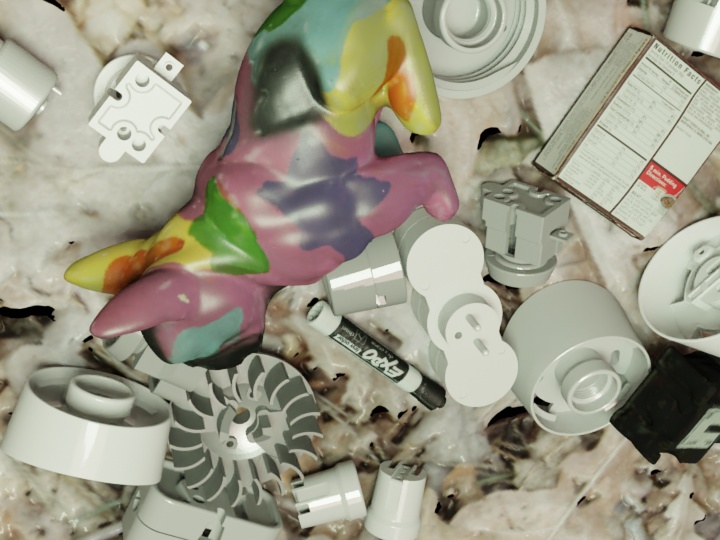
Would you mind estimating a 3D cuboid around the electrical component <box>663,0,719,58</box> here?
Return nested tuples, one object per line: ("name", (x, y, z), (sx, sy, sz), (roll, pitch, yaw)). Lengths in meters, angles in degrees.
("electrical component", (0.224, -0.162, 0.680), (0.055, 0.055, 0.047), (11, 111, -19))

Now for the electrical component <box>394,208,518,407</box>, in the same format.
("electrical component", (0.068, 0.031, 0.703), (0.052, 0.073, 0.138), (-23, 115, -5))

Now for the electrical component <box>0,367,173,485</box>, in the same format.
("electrical component", (-0.165, 0.100, 0.658), (0.099, 0.099, 0.064), (14, 101, -20))

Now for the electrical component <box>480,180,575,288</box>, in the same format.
("electrical component", (0.107, -0.022, 0.704), (0.048, 0.066, 0.055), (-32, 134, -44))

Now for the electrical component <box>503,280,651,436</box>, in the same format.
("electrical component", (0.152, 0.065, 0.759), (0.099, 0.064, 0.099), (-9, 127, -12))

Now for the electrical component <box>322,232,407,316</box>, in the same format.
("electrical component", (0.000, 0.000, 0.684), (0.047, 0.055, 0.055), (-14, 114, -5))

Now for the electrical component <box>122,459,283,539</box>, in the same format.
("electrical component", (-0.108, 0.174, 0.724), (0.095, 0.053, 0.059), (22, 104, -22))

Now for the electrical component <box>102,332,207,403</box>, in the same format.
("electrical component", (-0.121, 0.036, 0.664), (0.057, 0.058, 0.078), (27, 102, -25))

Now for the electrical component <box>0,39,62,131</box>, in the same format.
("electrical component", (-0.204, -0.111, 0.592), (0.078, 0.040, 0.040), (37, 98, -24))

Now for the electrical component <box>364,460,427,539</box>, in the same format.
("electrical component", (0.026, 0.164, 0.765), (0.040, 0.040, 0.046), (7, 103, -17))

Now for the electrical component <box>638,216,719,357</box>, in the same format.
("electrical component", (0.249, 0.012, 0.733), (0.064, 0.099, 0.099), (25, 103, -29))

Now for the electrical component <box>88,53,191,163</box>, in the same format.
("electrical component", (-0.126, -0.095, 0.610), (0.048, 0.055, 0.066), (36, 98, -24))

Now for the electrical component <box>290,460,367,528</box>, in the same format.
("electrical component", (-0.022, 0.157, 0.749), (0.046, 0.040, 0.040), (-14, 114, -4))

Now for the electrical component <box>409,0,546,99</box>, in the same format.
("electrical component", (0.057, -0.153, 0.634), (0.108, 0.060, 0.108), (-5, 112, -13))
